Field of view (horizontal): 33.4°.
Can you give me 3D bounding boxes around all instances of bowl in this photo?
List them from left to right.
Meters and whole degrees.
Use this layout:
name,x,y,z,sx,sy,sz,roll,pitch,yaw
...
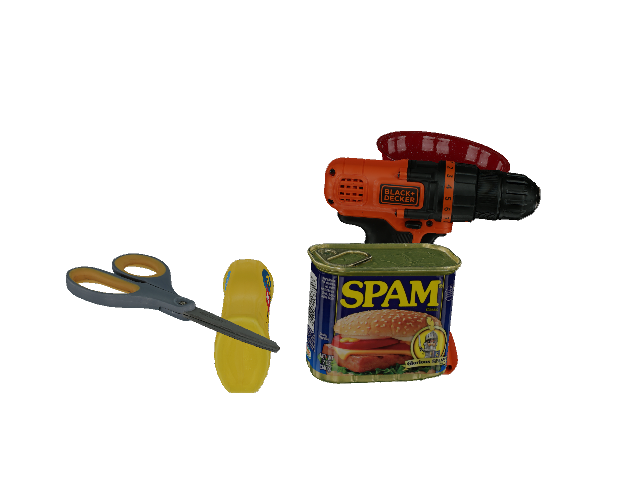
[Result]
name,x,y,z,sx,sy,sz,roll,pitch,yaw
bowl,0.142,-0.080,1.280,0.162,0.055,0.162,8,24,-4

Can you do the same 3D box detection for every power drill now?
name,x,y,z,sx,sy,sz,roll,pitch,yaw
power drill,0.091,0.021,0.935,0.184,0.188,0.057,6,17,7

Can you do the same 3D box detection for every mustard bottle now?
name,x,y,z,sx,sy,sz,roll,pitch,yaw
mustard bottle,-0.081,0.075,1.163,0.058,0.096,0.191,-1,28,-1

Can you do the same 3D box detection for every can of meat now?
name,x,y,z,sx,sy,sz,roll,pitch,yaw
can of meat,0.041,0.049,0.734,0.102,0.084,0.057,0,16,-13

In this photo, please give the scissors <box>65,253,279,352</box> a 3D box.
name,x,y,z,sx,sy,sz,roll,pitch,yaw
scissors,-0.113,0.047,0.884,0.202,0.016,0.096,13,25,15
